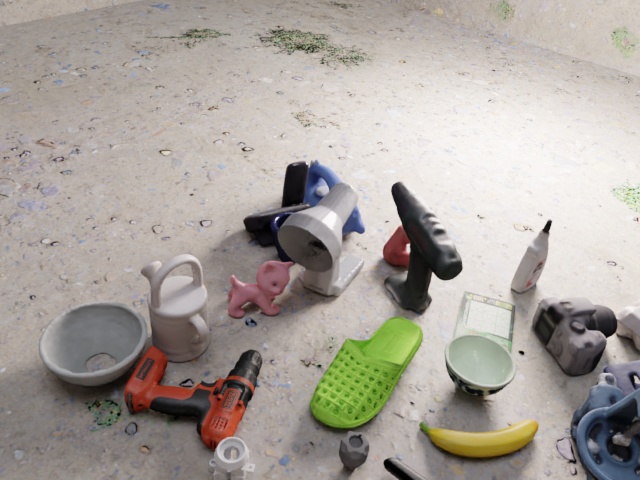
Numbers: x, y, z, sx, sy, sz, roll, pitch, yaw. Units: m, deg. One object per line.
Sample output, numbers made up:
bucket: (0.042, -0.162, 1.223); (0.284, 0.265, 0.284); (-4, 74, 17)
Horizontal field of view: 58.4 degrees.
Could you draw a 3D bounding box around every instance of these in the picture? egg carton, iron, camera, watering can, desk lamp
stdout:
egg carton: (0.656, 0.180, 1.112); (0.107, 0.069, 0.150); (-17, 43, -28)
iron: (0.011, -0.113, 1.333); (0.119, 0.141, 0.257); (-12, 41, -23)
camera: (0.499, 0.165, 1.081); (0.137, 0.101, 0.143); (-4, 38, -14)
watering can: (-0.246, 0.103, 0.968); (0.172, 0.194, 0.101); (20, 39, 17)
desk lamp: (0.010, 0.004, 1.121); (0.117, 0.214, 0.204); (23, 40, 20)

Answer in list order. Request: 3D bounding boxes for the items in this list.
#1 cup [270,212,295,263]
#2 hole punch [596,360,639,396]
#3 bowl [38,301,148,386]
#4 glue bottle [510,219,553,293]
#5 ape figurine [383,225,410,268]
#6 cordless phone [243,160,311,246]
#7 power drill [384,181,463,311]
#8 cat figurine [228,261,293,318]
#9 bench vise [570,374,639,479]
cup: (-0.050, -0.003, 1.218); (0.118, 0.095, 0.091); (-17, 43, -28)
hole punch: (0.539, 0.259, 0.972); (0.101, 0.091, 0.108); (5, 37, -2)
bowl: (-0.367, 0.182, 0.944); (0.167, 0.075, 0.167); (4, 37, -3)
glue bottle: (0.449, 0.029, 1.191); (0.078, 0.173, 0.037); (-28, 49, -36)
ape figurine: (0.177, 0.008, 1.242); (0.076, 0.092, 0.078); (12, 38, 7)
cordless phone: (-0.090, -0.090, 1.251); (0.148, 0.185, 0.094); (-16, 43, -27)
power drill: (0.188, 0.024, 1.127); (0.076, 0.208, 0.229); (-12, 41, -22)
cat figurine: (-0.111, 0.081, 1.080); (0.128, 0.118, 0.067); (-4, 38, -13)
bench vise: (0.431, 0.264, 0.842); (0.121, 0.220, 0.207); (3, 37, -5)
